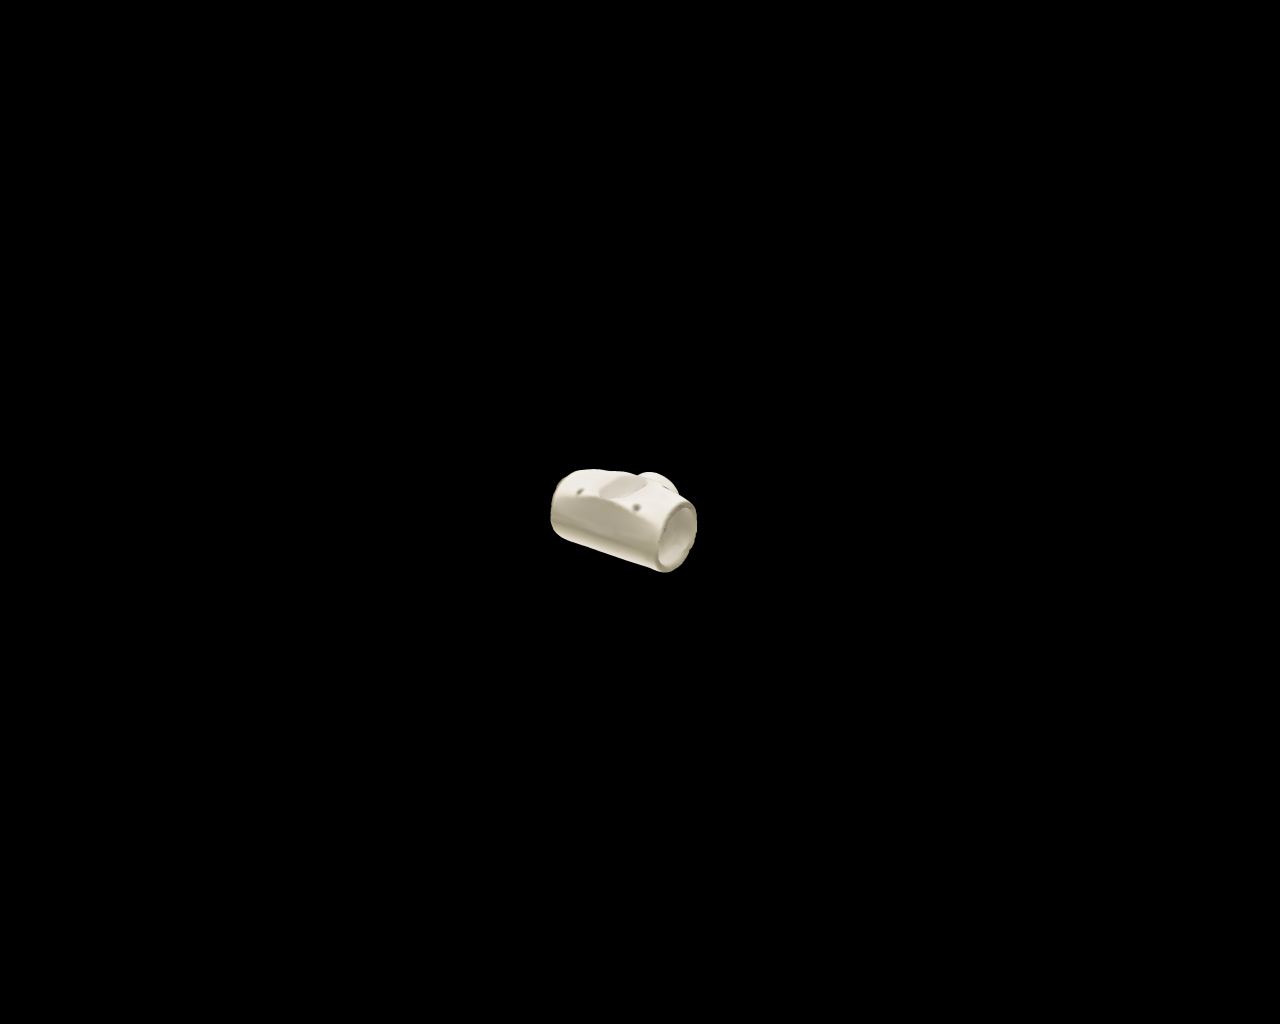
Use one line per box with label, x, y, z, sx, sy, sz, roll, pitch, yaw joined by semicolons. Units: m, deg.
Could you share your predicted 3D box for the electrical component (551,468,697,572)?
electrical component;0.001;-0.003;0.650;0.077;0.043;0.079;18;32;31
